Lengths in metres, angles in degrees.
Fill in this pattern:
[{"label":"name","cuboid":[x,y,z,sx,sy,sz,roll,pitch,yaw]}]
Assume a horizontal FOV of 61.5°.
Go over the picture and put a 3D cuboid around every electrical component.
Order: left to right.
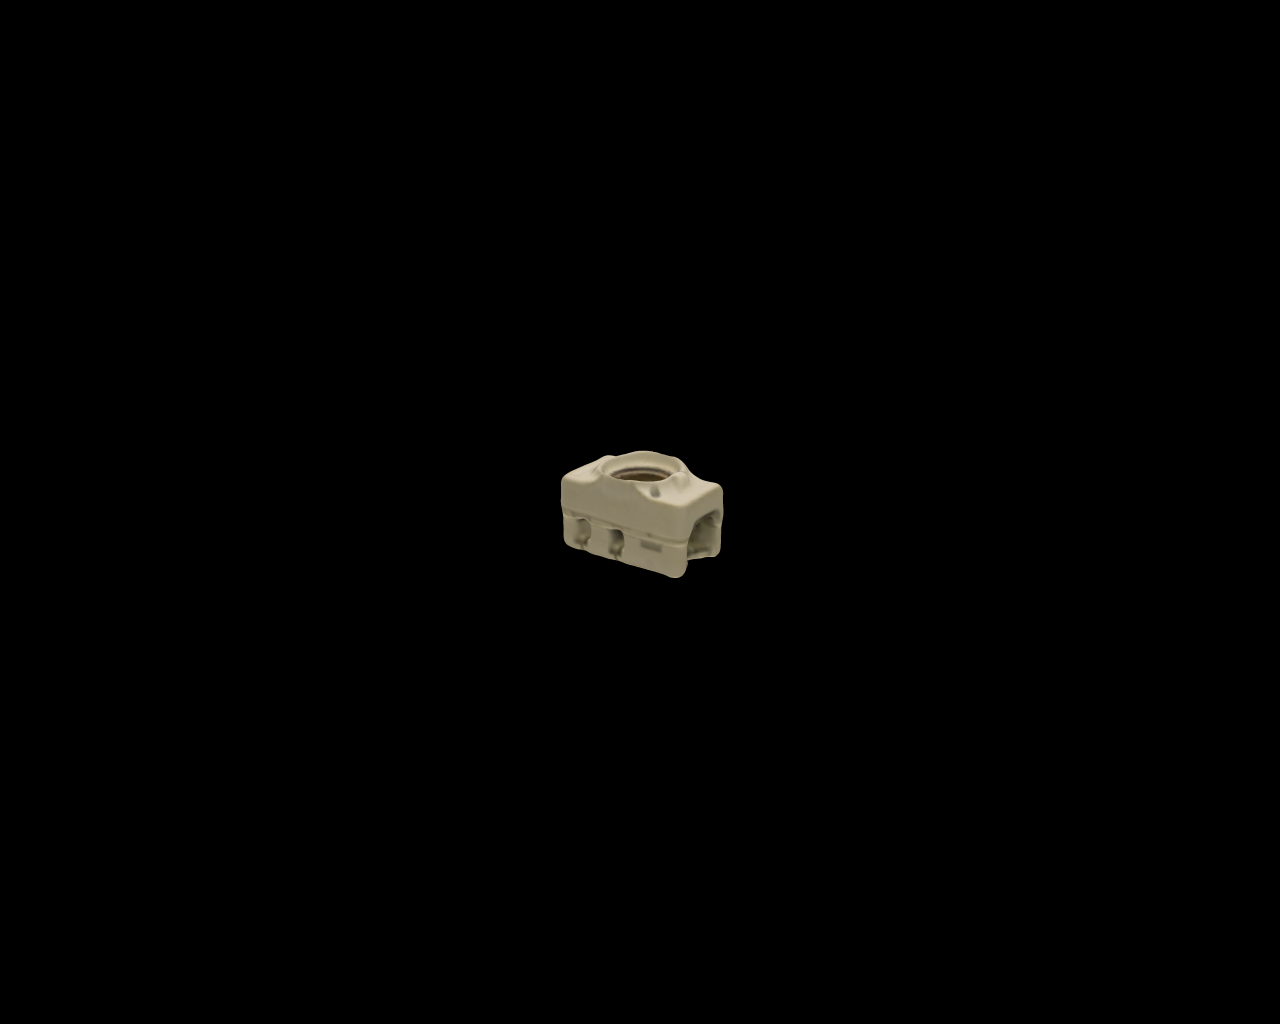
[{"label":"electrical component","cuboid":[0.001,-0.003,0.650,0.089,0.055,0.050,16,27,34]}]
